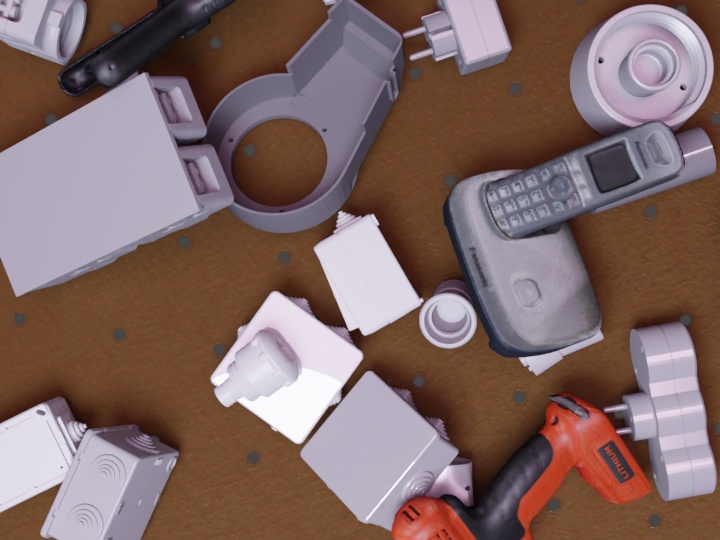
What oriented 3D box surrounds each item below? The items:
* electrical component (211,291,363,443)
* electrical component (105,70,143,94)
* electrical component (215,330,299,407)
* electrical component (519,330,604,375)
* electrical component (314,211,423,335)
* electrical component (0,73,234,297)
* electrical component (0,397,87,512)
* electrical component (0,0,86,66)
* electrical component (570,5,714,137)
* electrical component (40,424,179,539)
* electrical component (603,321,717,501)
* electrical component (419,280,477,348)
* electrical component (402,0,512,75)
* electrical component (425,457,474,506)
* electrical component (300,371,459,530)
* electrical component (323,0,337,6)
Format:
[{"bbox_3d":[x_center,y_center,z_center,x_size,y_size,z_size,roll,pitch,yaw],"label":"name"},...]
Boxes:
[{"bbox_3d":[-0.057,0.076,0.861,0.100,0.048,0.099,36,90,1],"label":"electrical component"},{"bbox_3d":[-0.187,-0.134,0.869,0.046,0.040,0.040,-33,89,6],"label":"electrical component"},{"bbox_3d":[-0.081,0.079,0.814,0.062,0.048,0.048,-37,89,7],"label":"electrical component"},{"bbox_3d":[0.156,0.054,0.863,0.065,0.044,0.044,-35,89,6],"label":"electrical component"},{"bbox_3d":[0.000,0.000,0.854,0.061,0.062,0.096,-30,89,0],"label":"electrical component"},{"bbox_3d":[-0.198,-0.064,0.826,0.186,0.060,0.105,-22,90,26],"label":"electrical component"},{"bbox_3d":[-0.259,0.143,0.856,0.096,0.061,0.061,-26,90,0],"label":"electrical component"},{"bbox_3d":[-0.252,-0.197,0.844,0.056,0.089,0.050,20,90,1],"label":"electrical component"},{"bbox_3d":[0.226,-0.157,0.853,0.108,0.060,0.108,0,89,0],"label":"electrical component"},{"bbox_3d":[-0.191,0.172,0.838,0.048,0.100,0.099,24,90,13],"label":"electrical component"},{"bbox_3d":[0.231,0.115,0.855,0.074,0.052,0.138,-10,89,1],"label":"electrical component"},{"bbox_3d":[0.072,0.031,0.851,0.044,0.065,0.044,2,104,9],"label":"electrical component"},{"bbox_3d":[0.073,-0.190,0.862,0.077,0.047,0.065,-19,90,0],"label":"electrical component"},{"bbox_3d":[0.050,0.191,0.862,0.079,0.043,0.077,0,90,1],"label":"electrical component"},{"bbox_3d":[0.016,0.142,0.841,0.099,0.048,0.100,-50,50,0],"label":"electrical component"},{"bbox_3d":[0.010,-0.257,0.855,0.096,0.062,0.061,-12,90,1],"label":"electrical component"}]
